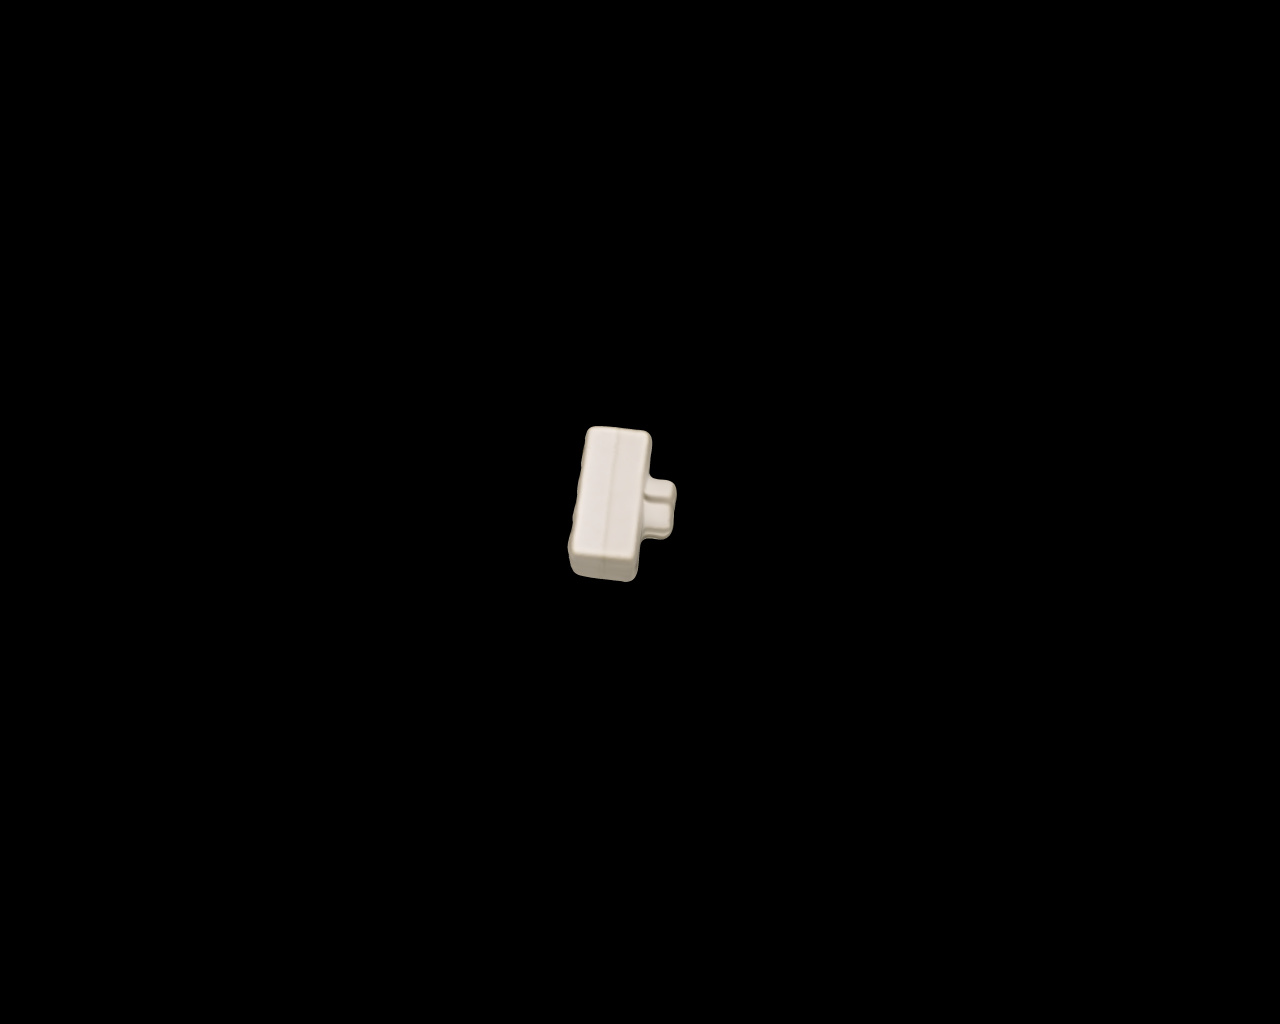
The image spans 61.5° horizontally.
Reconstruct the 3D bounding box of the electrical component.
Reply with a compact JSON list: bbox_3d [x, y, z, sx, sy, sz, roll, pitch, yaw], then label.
[{"bbox_3d":[0.001,-0.003,0.650,0.076,0.083,0.047,7,-19,2],"label":"electrical component"}]
